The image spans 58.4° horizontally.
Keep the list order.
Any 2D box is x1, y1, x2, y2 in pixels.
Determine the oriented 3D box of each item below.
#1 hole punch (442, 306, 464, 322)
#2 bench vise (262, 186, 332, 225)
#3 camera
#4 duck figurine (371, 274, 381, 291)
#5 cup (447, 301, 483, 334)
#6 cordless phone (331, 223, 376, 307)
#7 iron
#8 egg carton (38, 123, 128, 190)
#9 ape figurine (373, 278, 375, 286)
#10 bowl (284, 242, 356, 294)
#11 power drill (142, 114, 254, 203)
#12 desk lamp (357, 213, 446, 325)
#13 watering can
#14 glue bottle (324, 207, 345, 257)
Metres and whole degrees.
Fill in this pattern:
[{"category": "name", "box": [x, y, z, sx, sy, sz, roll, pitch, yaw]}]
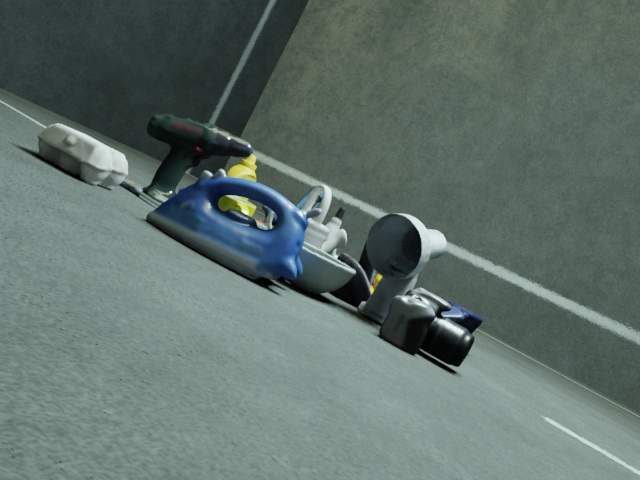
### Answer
[{"category": "hole punch", "box": [0.243, 0.171, 1.232, 0.101, 0.091, 0.108, 27, 2, -9]}, {"category": "bench vise", "box": [-0.071, -0.081, 1.706, 0.207, 0.220, 0.121, 27, 2, -1]}, {"category": "camera", "box": [0.190, 0.148, 0.970, 0.136, 0.101, 0.144, 28, 2, 24]}, {"category": "duck figurine", "box": [0.145, 0.116, 1.407, 0.104, 0.086, 0.078, 28, 2, 36]}, {"category": "cup", "box": [0.318, 0.203, 1.329, 0.091, 0.095, 0.118, 27, 2, 11]}, {"category": "cordless phone", "box": [0.093, 0.041, 1.220, 0.094, 0.185, 0.147, 26, 2, -17]}, {"category": "iron", "box": [-0.130, -0.036, 0.894, 0.258, 0.141, 0.119, 27, 2, 3]}, {"category": "egg carton", "box": [-0.421, -0.149, 1.018, 0.150, 0.069, 0.107, 28, 2, 13]}, {"category": "ape figurine", "box": [0.114, 0.094, 1.514, 0.077, 0.092, 0.076, 27, 2, 5]}, {"category": "bowl", "box": [-0.023, 0.051, 1.039, 0.167, 0.075, 0.167, 27, 2, -1]}, {"category": "power drill", "box": [-0.291, -0.171, 1.276, 0.230, 0.208, 0.075, 27, 2, -10]}, {"category": "desk lamp", "box": [0.159, 0.064, 1.105, 0.117, 0.213, 0.204, 28, 2, 34]}, {"category": "watering can", "box": [-0.025, -0.024, 1.203, 0.174, 0.194, 0.100, 25, 3, -45]}, {"category": "glue bottle", "box": [0.012, 0.005, 1.269, 0.077, 0.173, 0.037, 29, 3, 42]}]
